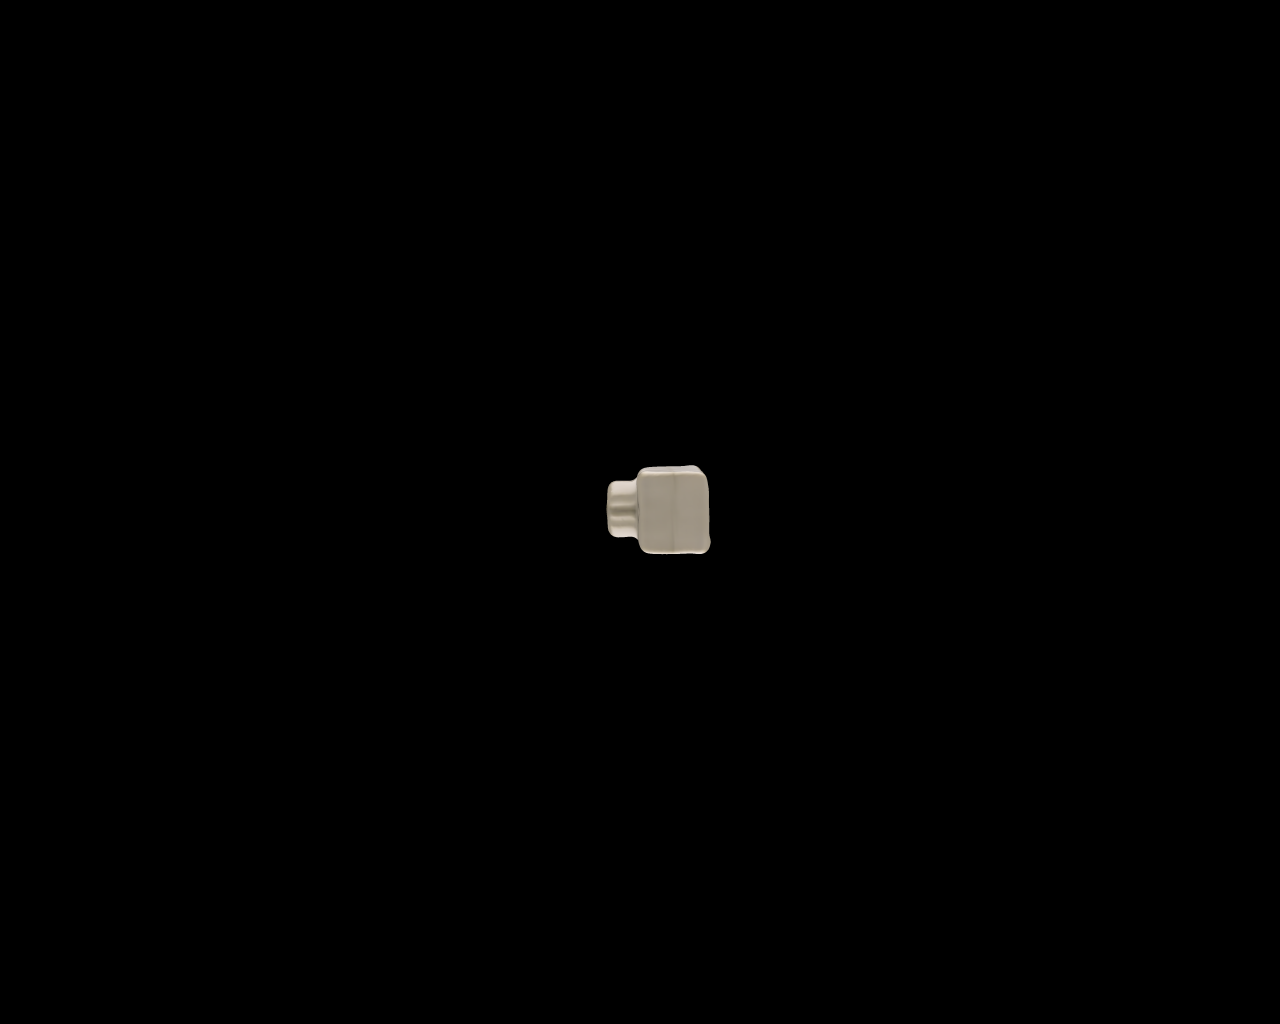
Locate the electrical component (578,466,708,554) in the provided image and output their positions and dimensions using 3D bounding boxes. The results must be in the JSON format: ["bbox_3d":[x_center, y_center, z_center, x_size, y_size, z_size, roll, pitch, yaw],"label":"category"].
[{"bbox_3d":[0.001,-0.003,0.650,0.076,0.047,0.083,0,5,0],"label":"electrical component"}]
